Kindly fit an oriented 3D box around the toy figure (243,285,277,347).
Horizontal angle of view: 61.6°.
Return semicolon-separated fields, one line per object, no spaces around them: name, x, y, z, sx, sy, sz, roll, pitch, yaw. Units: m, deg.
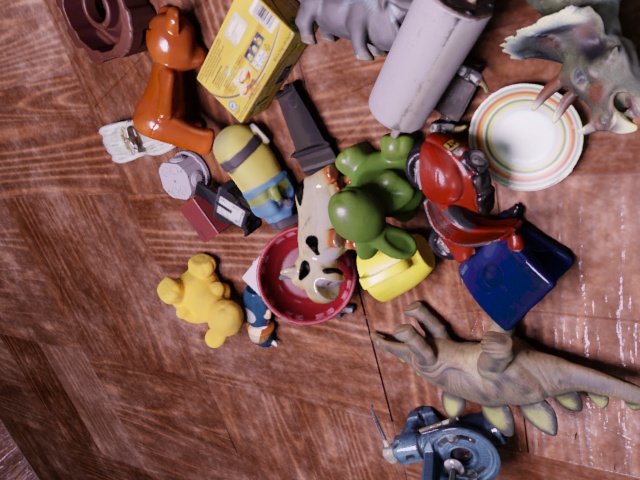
toy figure;-0.119;0.153;1.045;0.064;0.058;0.154;-119;23;-55

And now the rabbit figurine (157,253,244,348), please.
rabbit figurine;-0.209;0.135;1.027;0.173;0.122;0.162;25;140;40

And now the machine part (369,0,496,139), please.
machine part;0.113;-0.197;0.579;0.079;0.079;0.243;38;149;7

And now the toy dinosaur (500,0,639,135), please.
toy dinosaur;0.215;-0.296;0.493;0.192;0.131;0.404;-24;97;41

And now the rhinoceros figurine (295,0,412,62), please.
rhinoceros figurine;0.061;-0.274;0.640;0.191;0.073;0.112;18;117;26

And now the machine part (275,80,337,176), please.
machine part;-0.023;-0.162;0.787;0.084;0.039;0.138;-4;118;41

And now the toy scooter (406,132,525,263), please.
toy scooter;0.182;-0.043;0.653;0.135;0.075;0.183;19;136;51

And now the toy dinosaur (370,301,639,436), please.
toy dinosaur;0.267;0.189;0.783;0.472;0.105;0.198;2;127;43

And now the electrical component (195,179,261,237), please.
electrical component;-0.155;-0.066;0.929;0.119;0.048;0.074;30;131;14

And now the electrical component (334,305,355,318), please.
electrical component;0.017;0.105;0.943;0.094;0.021;0.063;3;120;35

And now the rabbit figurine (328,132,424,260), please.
rabbit figurine;0.064;-0.046;0.713;0.121;0.170;0.158;-1;117;35

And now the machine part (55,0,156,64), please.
machine part;-0.343;-0.371;0.852;0.180;0.056;0.179;17;126;25

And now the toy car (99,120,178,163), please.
toy car;-0.325;-0.183;0.961;0.202;0.056;0.073;-4;117;35

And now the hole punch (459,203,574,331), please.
hole punch;0.248;0.041;0.706;0.116;0.092;0.142;37;136;13

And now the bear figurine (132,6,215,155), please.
bear figurine;-0.214;-0.246;0.826;0.120;0.132;0.195;35;109;57

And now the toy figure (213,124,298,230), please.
toy figure;-0.095;-0.098;0.841;0.082;0.089;0.180;-17;106;32

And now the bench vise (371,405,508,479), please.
bench vise;0.190;0.357;0.860;0.224;0.241;0.128;-11;109;21

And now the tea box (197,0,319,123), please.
tea box;-0.090;-0.259;0.746;0.098;0.068;0.169;47;134;0

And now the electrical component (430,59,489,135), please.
electrical component;0.160;-0.178;0.648;0.078;0.045;0.102;36;133;7

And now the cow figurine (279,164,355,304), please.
cow figurine;-0.002;-0.002;0.801;0.127;0.085;0.195;-13;77;46
